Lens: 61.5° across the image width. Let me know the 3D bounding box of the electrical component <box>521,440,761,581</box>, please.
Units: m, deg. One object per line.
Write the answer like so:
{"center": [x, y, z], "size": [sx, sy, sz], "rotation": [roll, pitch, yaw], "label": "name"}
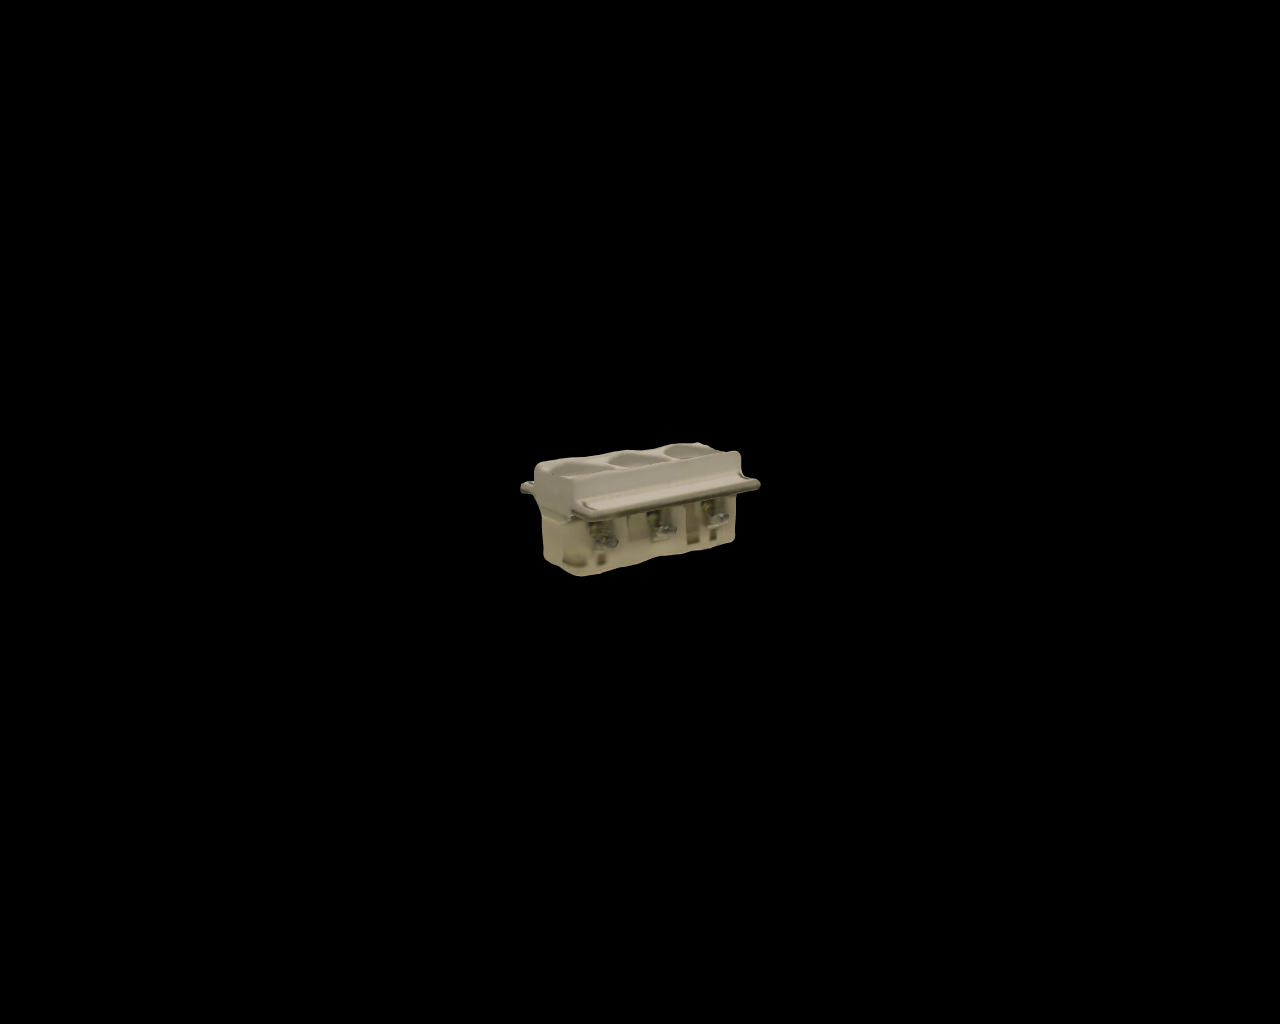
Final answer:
{"center": [0.001, -0.003, 0.650], "size": [0.121, 0.063, 0.079], "rotation": [-10, 18, -33], "label": "electrical component"}
